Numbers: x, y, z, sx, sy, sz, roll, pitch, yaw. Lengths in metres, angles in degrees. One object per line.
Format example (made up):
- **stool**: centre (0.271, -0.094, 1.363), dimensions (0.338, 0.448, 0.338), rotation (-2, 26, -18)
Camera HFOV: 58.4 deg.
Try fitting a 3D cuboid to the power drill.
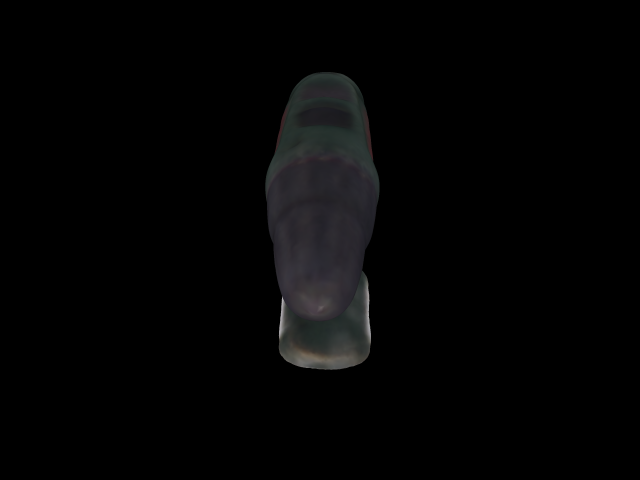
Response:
- **power drill**: centre (0.004, 0.001, 0.400), dimensions (0.075, 0.208, 0.229), rotation (0, 51, 0)
